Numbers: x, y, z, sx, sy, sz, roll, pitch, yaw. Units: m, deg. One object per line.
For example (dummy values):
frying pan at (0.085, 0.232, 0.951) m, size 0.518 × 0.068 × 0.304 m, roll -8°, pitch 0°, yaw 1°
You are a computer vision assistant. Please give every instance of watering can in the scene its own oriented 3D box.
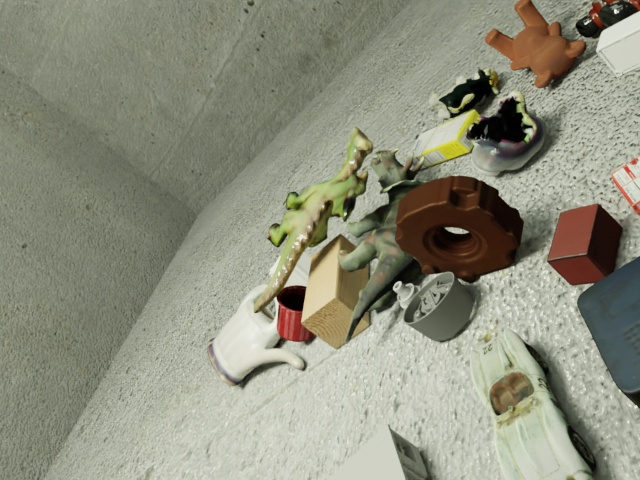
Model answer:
watering can at (-0.146, 0.231, 1.138) m, size 0.223 × 0.103 × 0.353 m, roll -48°, pitch 28°, yaw 7°

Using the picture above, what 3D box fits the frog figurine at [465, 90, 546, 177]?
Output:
frog figurine at (0.317, -0.170, 0.896) m, size 0.138 × 0.123 × 0.158 m, roll -60°, pitch -17°, yaw -3°

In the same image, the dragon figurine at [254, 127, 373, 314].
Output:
dragon figurine at (0.003, -0.050, 0.998) m, size 0.239 × 0.121 × 0.418 m, roll -36°, pitch 26°, yaw 59°
